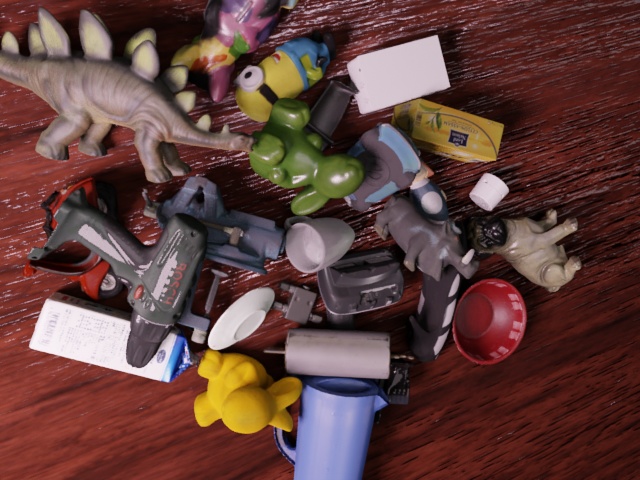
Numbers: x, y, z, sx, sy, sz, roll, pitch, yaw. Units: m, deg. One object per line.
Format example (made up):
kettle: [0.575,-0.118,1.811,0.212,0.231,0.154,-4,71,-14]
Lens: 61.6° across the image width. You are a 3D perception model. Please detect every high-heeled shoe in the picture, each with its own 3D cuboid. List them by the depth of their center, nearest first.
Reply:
high-heeled shoe: [0.228,0.100,0.983,0.249,0.086,0.145,-57,137,-20]

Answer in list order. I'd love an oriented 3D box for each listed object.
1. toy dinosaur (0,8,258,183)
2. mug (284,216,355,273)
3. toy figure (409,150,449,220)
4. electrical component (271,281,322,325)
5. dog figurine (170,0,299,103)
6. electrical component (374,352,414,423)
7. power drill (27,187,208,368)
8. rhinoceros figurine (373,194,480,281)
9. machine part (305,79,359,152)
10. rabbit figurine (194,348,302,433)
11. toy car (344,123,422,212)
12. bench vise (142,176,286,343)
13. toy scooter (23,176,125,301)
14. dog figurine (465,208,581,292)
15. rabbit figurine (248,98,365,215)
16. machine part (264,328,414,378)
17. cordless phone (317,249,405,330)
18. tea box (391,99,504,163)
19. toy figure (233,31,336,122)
toy dinosaur: [-0.312,-0.205,0.733,0.472,0.105,0.198,14,106,-1]
mug: [-0.002,-0.003,0.885,0.107,0.110,0.080,-15,132,-48]
toy figure: [0.181,-0.094,0.950,0.064,0.058,0.154,-33,102,-30]
electrical component: [-0.034,0.108,0.915,0.094,0.021,0.063,23,87,-18]
dog figurine: [-0.122,-0.311,0.777,0.108,0.192,0.219,34,68,-24]
electrical component: [0.123,0.263,0.952,0.048,0.075,0.119,8,88,-18]
power drill: [-0.272,0.043,0.718,0.207,0.086,0.232,33,101,-8]
rhinoceros figurine: [0.179,0.001,0.908,0.190,0.073,0.112,42,90,17]
machine part: [0.004,-0.207,0.894,0.084,0.039,0.139,36,85,-12]
rabbit figurine: [-0.113,0.250,0.824,0.162,0.173,0.122,17,86,-14]
toy car: [0.101,-0.124,0.892,0.109,0.161,0.103,50,40,0]
bench vise: [-0.175,0.032,0.816,0.223,0.129,0.240,17,85,-16]
toy scooter: [-0.359,0.001,0.776,0.135,0.075,0.183,-4,100,-16]
dog figurine: [0.368,0.028,1.010,0.191,0.121,0.172,-9,94,-3]
rabbit figurine: [-0.018,-0.106,0.825,0.170,0.159,0.121,25,55,8]
machine part: [0.030,0.185,0.881,0.243,0.079,0.079,1,95,4]
cordless phone: [0.076,0.116,0.932,0.147,0.089,0.184,-10,109,-17]
tea box: [0.217,-0.186,0.933,0.169,0.098,0.068,12,92,-20]
toy figure: [-0.053,-0.259,0.849,0.180,0.082,0.089,-35,105,-15]
